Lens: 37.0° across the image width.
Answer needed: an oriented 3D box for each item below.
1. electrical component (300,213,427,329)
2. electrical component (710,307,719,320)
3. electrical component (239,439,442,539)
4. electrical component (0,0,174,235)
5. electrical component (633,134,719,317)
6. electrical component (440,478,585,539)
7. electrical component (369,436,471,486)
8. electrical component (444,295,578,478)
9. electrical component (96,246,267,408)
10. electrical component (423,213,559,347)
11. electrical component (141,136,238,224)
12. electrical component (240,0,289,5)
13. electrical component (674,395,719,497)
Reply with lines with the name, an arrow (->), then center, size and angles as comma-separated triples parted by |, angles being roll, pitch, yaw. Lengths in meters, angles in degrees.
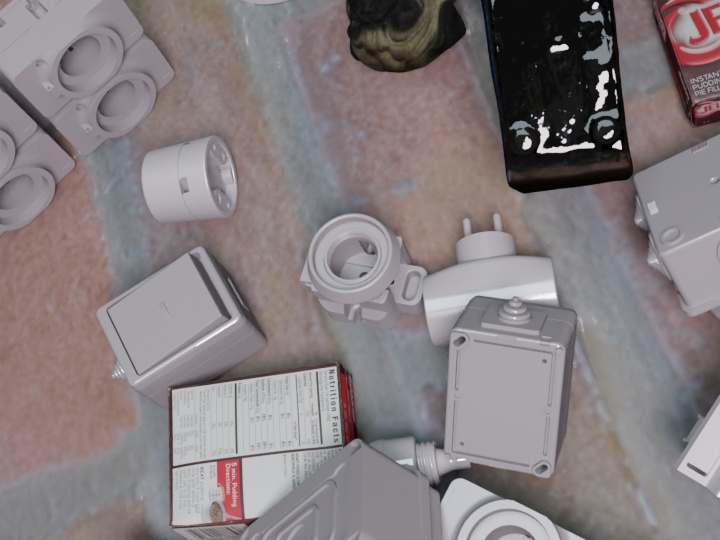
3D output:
electrical component -> 0.000, 0.000, 0.662 | 0.078, 0.057, 0.058 | 10, 71, 18
electrical component -> 0.233, 0.002, 0.613 | 0.044, 0.044, 0.065 | 32, 74, 23
electrical component -> -0.013, 0.154, 0.566 | 0.113, 0.057, 0.078 | -43, 25, 27
electrical component -> -0.226, -0.111, 0.738 | 0.186, 0.105, 0.060 | -44, 65, -6
electrical component -> 0.206, -0.033, 0.598 | 0.100, 0.048, 0.099 | -26, 31, 19
electrical component -> 0.111, 0.197, 0.552 | 0.186, 0.060, 0.105 | 24, 76, 22
electrical component -> 0.033, 0.112, 0.621 | 0.061, 0.035, 0.035 | -9, 66, 8
electrical component -> 0.085, 0.056, 0.598 | 0.062, 0.061, 0.096 | 8, 113, 17
electrical component -> -0.118, 0.039, 0.674 | 0.096, 0.061, 0.061 | -32, 64, 0
electrical component -> 0.078, 0.003, 0.649 | 0.077, 0.044, 0.079 | -9, 66, 10
electrical component -> -0.114, -0.059, 0.718 | 0.047, 0.055, 0.055 | -8, 67, 15
electrical component -> -0.062, -0.251, 0.791 | 0.099, 0.064, 0.099 | 0, 61, 1
electrical component -> 0.224, 0.067, 0.556 | 0.079, 0.063, 0.121 | 31, 94, -5
